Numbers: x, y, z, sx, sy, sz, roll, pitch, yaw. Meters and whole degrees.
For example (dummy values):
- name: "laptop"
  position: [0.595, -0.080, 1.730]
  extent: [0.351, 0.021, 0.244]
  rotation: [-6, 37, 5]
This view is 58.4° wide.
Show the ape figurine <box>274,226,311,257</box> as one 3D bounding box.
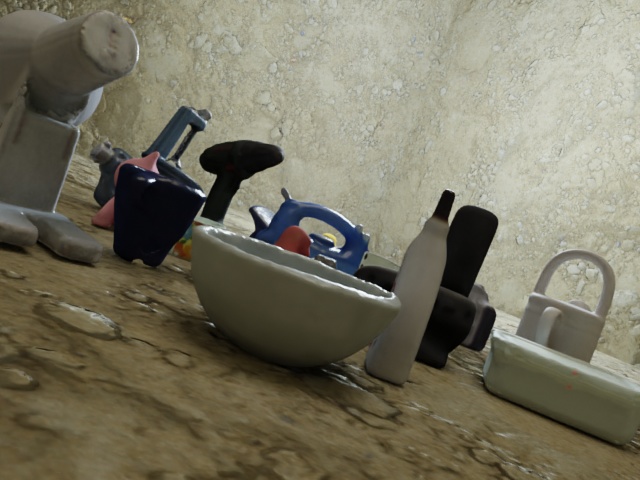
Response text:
- name: "ape figurine"
  position: [-0.037, 0.029, 0.671]
  extent: [0.076, 0.092, 0.077]
  rotation: [19, 2, -29]

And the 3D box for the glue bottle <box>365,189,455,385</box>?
- name: "glue bottle"
  position: [0.085, 0.037, 0.509]
  extent: [0.037, 0.173, 0.078]
  rotation: [20, 2, 1]

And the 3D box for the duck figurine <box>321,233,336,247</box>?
- name: "duck figurine"
  position: [0.005, 0.026, 1.253]
  extent: [0.077, 0.086, 0.105]
  rotation: [21, 2, 17]

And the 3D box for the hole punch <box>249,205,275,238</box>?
- name: "hole punch"
  position: [-0.103, -0.015, 1.215]
  extent: [0.100, 0.091, 0.109]
  rotation: [21, 2, 23]

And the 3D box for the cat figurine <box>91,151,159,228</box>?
- name: "cat figurine"
  position: [-0.254, -0.070, 0.784]
  extent: [0.067, 0.118, 0.127]
  rotation: [20, 2, -15]

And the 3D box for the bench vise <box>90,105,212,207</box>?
- name: "bench vise"
  position: [-0.264, -0.134, 0.958]
  extent: [0.121, 0.220, 0.208]
  rotation: [21, 2, 23]

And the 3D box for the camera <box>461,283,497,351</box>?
- name: "camera"
  position: [0.195, 0.101, 0.929]
  extent: [0.137, 0.101, 0.142]
  rotation: [19, 2, -32]

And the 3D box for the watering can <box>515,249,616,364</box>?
- name: "watering can"
  position: [0.326, 0.106, 0.772]
  extent: [0.100, 0.194, 0.173]
  rotation: [21, 2, 13]

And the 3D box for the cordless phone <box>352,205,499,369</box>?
- name: "cordless phone"
  position: [0.117, 0.037, 0.659]
  extent: [0.148, 0.185, 0.094]
  rotation: [20, 2, -7]

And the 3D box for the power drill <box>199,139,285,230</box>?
- name: "power drill"
  position: [-0.173, -0.101, 1.123]
  extent: [0.228, 0.208, 0.076]
  rotation: [22, 3, 44]

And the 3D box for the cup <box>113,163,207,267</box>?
- name: "cup"
  position: [-0.176, -0.021, 0.583]
  extent: [0.091, 0.095, 0.118]
  rotation: [20, 2, 1]

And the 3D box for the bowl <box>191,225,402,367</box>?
- name: "bowl"
  position: [-0.027, 0.050, 0.435]
  extent: [0.167, 0.075, 0.167]
  rotation: [20, 2, 0]

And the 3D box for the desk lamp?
- name: "desk lamp"
  position: [-0.251, -0.111, 0.536]
  extent: [0.202, 0.213, 0.118]
  rotation: [22, 3, 42]

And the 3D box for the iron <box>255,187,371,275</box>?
- name: "iron"
  position: [0.010, 0.004, 1.109]
  extent: [0.258, 0.141, 0.118]
  rotation: [20, 2, -10]
